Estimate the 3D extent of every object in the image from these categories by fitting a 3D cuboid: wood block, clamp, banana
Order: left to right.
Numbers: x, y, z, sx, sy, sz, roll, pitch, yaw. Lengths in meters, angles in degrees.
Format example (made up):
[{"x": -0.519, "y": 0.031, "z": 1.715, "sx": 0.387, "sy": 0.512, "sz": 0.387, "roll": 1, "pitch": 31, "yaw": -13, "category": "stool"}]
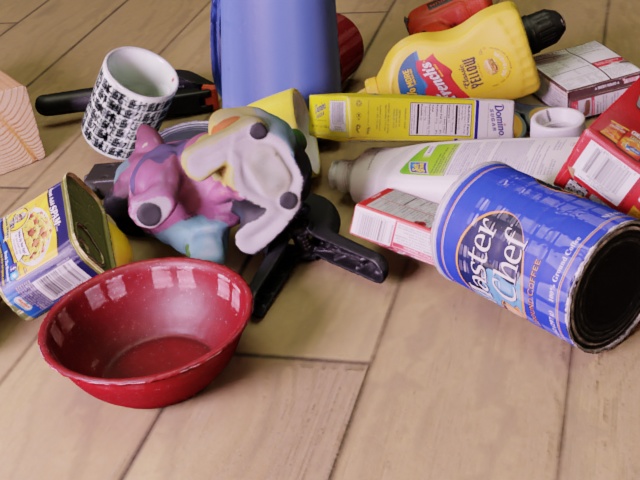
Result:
[{"x": -0.402, "y": -0.149, "z": 1.212, "sx": 0.090, "sy": 0.091, "sz": 0.206, "roll": -26, "pitch": 35, "yaw": -27, "category": "wood block"}, {"x": -0.222, "y": 0.001, "z": 0.969, "sx": 0.198, "sy": 0.037, "sz": 0.069, "roll": 13, "pitch": 42, "yaw": 39, "category": "banana"}, {"x": -0.211, "y": -0.184, "z": 1.274, "sx": 0.210, "sy": 0.036, "sz": 0.164, "roll": 5, "pitch": 33, "yaw": 17, "category": "clamp"}, {"x": -0.006, "y": 0.001, "z": 0.917, "sx": 0.120, "sy": 0.039, "sz": 0.171, "roll": -6, "pitch": 35, "yaw": 1, "category": "clamp"}]

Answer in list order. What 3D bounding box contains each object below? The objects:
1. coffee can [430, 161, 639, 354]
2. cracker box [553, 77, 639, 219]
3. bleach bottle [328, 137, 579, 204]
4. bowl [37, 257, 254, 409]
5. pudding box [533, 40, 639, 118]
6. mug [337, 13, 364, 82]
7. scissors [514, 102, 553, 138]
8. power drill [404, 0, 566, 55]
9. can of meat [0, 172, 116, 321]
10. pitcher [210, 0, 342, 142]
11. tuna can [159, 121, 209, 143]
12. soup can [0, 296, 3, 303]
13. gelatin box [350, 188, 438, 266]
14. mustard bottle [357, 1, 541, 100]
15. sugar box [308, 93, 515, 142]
[{"x": 0.167, "y": 0.010, "z": 0.799, "sx": 0.102, "sy": 0.103, "sz": 0.140, "roll": -27, "pitch": 36, "yaw": -28, "category": "coffee can"}, {"x": 0.308, "y": -0.062, "z": 0.857, "sx": 0.164, "sy": 0.072, "sz": 0.213, "roll": 38, "pitch": 47, "yaw": 14, "category": "cracker box"}, {"x": 0.130, "y": -0.056, "z": 0.956, "sx": 0.251, "sy": 0.068, "sz": 0.102, "roll": 5, "pitch": 33, "yaw": 25, "category": "bleach bottle"}, {"x": -0.126, "y": 0.077, "z": 0.804, "sx": 0.162, "sy": 0.055, "sz": 0.162, "roll": -6, "pitch": 31, "yaw": 4, "category": "bowl"}, {"x": 0.277, "y": -0.170, "z": 1.130, "sx": 0.090, "sy": 0.039, "sz": 0.113, "roll": -16, "pitch": 29, "yaw": -7, "category": "pudding box"}, {"x": -0.011, "y": -0.213, "z": 1.225, "sx": 0.117, "sy": 0.093, "sz": 0.081, "roll": 5, "pitch": 29, "yaw": 26, "category": "mug"}, {"x": 0.212, "y": -0.144, "z": 1.123, "sx": 0.096, "sy": 0.016, "sz": 0.201, "roll": -4, "pitch": 32, "yaw": 12, "category": "scissors"}, {"x": 0.173, "y": -0.233, "z": 1.207, "sx": 0.184, "sy": 0.057, "sz": 0.187, "roll": -21, "pitch": 27, "yaw": 10, "category": "power drill"}, {"x": -0.224, "y": 0.006, "z": 0.890, "sx": 0.084, "sy": 0.057, "sz": 0.102, "roll": -30, "pitch": 47, "yaw": 10, "category": "can of meat"}, {"x": -0.050, "y": -0.227, "z": 1.105, "sx": 0.149, "sy": 0.243, "sz": 0.145, "roll": 0, "pitch": 28, "yaw": 2, "category": "pitcher"}, {"x": -0.133, "y": -0.090, "z": 1.103, "sx": 0.086, "sy": 0.034, "sz": 0.086, "roll": -6, "pitch": 31, "yaw": 4, "category": "tuna can"}, {"x": -0.305, "y": 0.052, "z": 0.878, "sx": 0.068, "sy": 0.068, "sz": 0.102, "roll": -1, "pitch": 32, "yaw": 12, "category": "soup can"}, {"x": 0.080, "y": -0.011, "z": 0.893, "sx": 0.089, "sy": 0.030, "sz": 0.073, "roll": 21, "pitch": 22, "yaw": 19, "category": "gelatin box"}, {"x": 0.123, "y": -0.171, "z": 1.105, "sx": 0.192, "sy": 0.096, "sz": 0.058, "roll": -17, "pitch": 29, "yaw": 13, "category": "mustard bottle"}, {"x": 0.087, "y": -0.117, "z": 1.019, "sx": 0.176, "sy": 0.048, "sz": 0.093, "roll": -5, "pitch": 10, "yaw": -23, "category": "sugar box"}]
